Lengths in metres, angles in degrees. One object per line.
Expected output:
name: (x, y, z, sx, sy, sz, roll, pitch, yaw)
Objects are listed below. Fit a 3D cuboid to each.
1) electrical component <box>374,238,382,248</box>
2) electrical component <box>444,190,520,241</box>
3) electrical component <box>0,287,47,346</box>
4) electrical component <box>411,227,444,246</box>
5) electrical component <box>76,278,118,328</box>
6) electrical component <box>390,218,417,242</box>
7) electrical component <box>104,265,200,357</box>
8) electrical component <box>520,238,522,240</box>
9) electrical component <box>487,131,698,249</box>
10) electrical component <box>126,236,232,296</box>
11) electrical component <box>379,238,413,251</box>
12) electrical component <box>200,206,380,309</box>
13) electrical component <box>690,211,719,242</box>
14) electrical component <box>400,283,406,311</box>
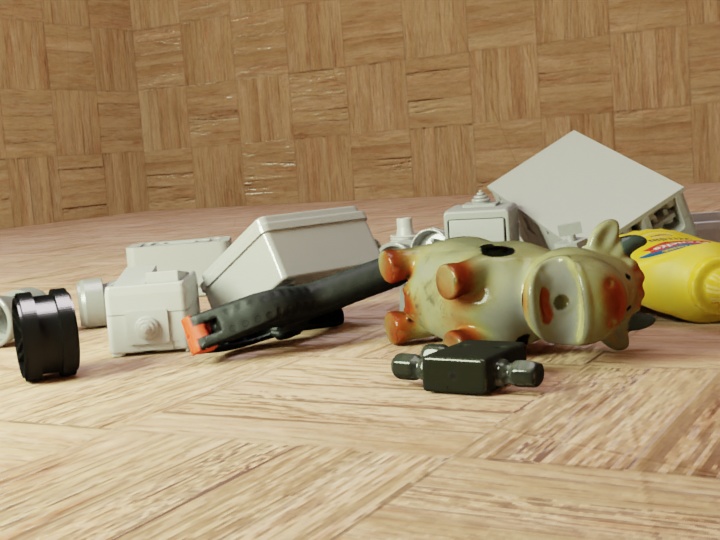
electrical component: (-0.026, -0.011, 1.209, 0.077, 0.043, 0.079, -1, 8, 32)
electrical component: (0.112, -0.025, 0.989, 0.062, 0.096, 0.061, -2, 9, 17)
electrical component: (-0.296, 0.039, 0.919, 0.045, 0.045, 0.055, -1, 7, 26)
electrical component: (0.103, -0.013, 1.111, 0.079, 0.044, 0.077, 20, 6, 29)
electrical component: (-0.227, 0.028, 0.976, 0.055, 0.045, 0.045, -6, 6, -16)
electrical component: (0.052, -0.028, 1.222, 0.043, 0.062, 0.043, -4, 6, 0)
electrical component: (-0.161, 0.030, 0.839, 0.062, 0.061, 0.096, -4, 6, -2)
electrical component: (0.218, -0.024, 1.103, 0.062, 0.061, 0.096, -13, 17, -42)
electrical component: (0.214, -0.054, 1.004, 0.105, 0.060, 0.186, -33, 30, -5)
electrical component: (-0.195, -0.002, 1.176, 0.113, 0.057, 0.078, -5, 6, -4)
electrical component: (0.048, -0.010, 1.139, 0.045, 0.045, 0.055, -1, 7, 29)
electrical component: (-0.056, 0.001, 0.875, 0.109, 0.056, 0.109, -10, -21, -41)
electrical component: (0.317, -0.027, 1.033, 0.062, 0.061, 0.096, -4, 6, 5)
electrical component: (0.065, 0.025, 0.823, 0.065, 0.044, 0.044, 0, 6, -4)
